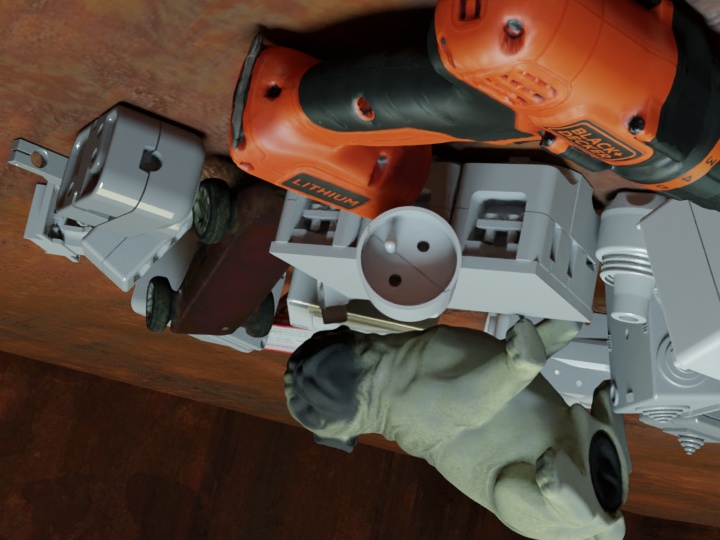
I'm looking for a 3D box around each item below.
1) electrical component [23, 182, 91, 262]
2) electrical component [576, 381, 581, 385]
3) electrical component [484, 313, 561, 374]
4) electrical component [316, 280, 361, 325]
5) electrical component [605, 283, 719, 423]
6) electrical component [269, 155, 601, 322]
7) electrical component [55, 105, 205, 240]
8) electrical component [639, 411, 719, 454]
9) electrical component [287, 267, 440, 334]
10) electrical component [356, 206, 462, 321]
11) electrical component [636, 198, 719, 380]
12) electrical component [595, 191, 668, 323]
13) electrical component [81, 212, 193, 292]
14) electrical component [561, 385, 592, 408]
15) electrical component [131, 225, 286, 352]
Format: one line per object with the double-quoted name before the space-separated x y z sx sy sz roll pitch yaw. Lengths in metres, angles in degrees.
"electrical component" -0.209 -0.033 0.805 0.064 0.042 0.081 9 168 6
"electrical component" 0.201 0.074 0.873 0.062 0.043 0.043 6 166 24
"electrical component" 0.129 0.064 0.870 0.059 0.053 0.095 12 167 3
"electrical component" 0.000 0.000 0.709 0.055 0.066 0.048 -6 176 -9
"electrical component" 0.174 0.036 0.609 0.048 0.099 0.099 0 168 -2
"electrical component" 0.043 -0.020 0.569 0.150 0.061 0.089 5 165 31
"electrical component" -0.129 -0.052 0.615 0.059 0.053 0.095 19 166 -27
"electrical component" 0.237 0.077 0.728 0.062 0.096 0.061 19 165 -25
"electrical component" 0.004 0.018 0.789 0.109 0.056 0.108 12 167 1
"electrical component" 0.022 0.001 0.480 0.043 0.043 0.081 12 173 5
"electrical component" 0.173 -0.003 0.481 0.062 0.096 0.061 20 138 -30
"electrical component" 0.140 -0.005 0.540 0.043 0.062 0.043 12 167 3
"electrical component" -0.159 -0.037 0.704 0.077 0.065 0.047 43 165 -2
"electrical component" 0.204 0.099 0.975 0.079 0.043 0.077 19 166 -25
"electrical component" -0.114 0.014 0.836 0.057 0.078 0.113 9 167 29
